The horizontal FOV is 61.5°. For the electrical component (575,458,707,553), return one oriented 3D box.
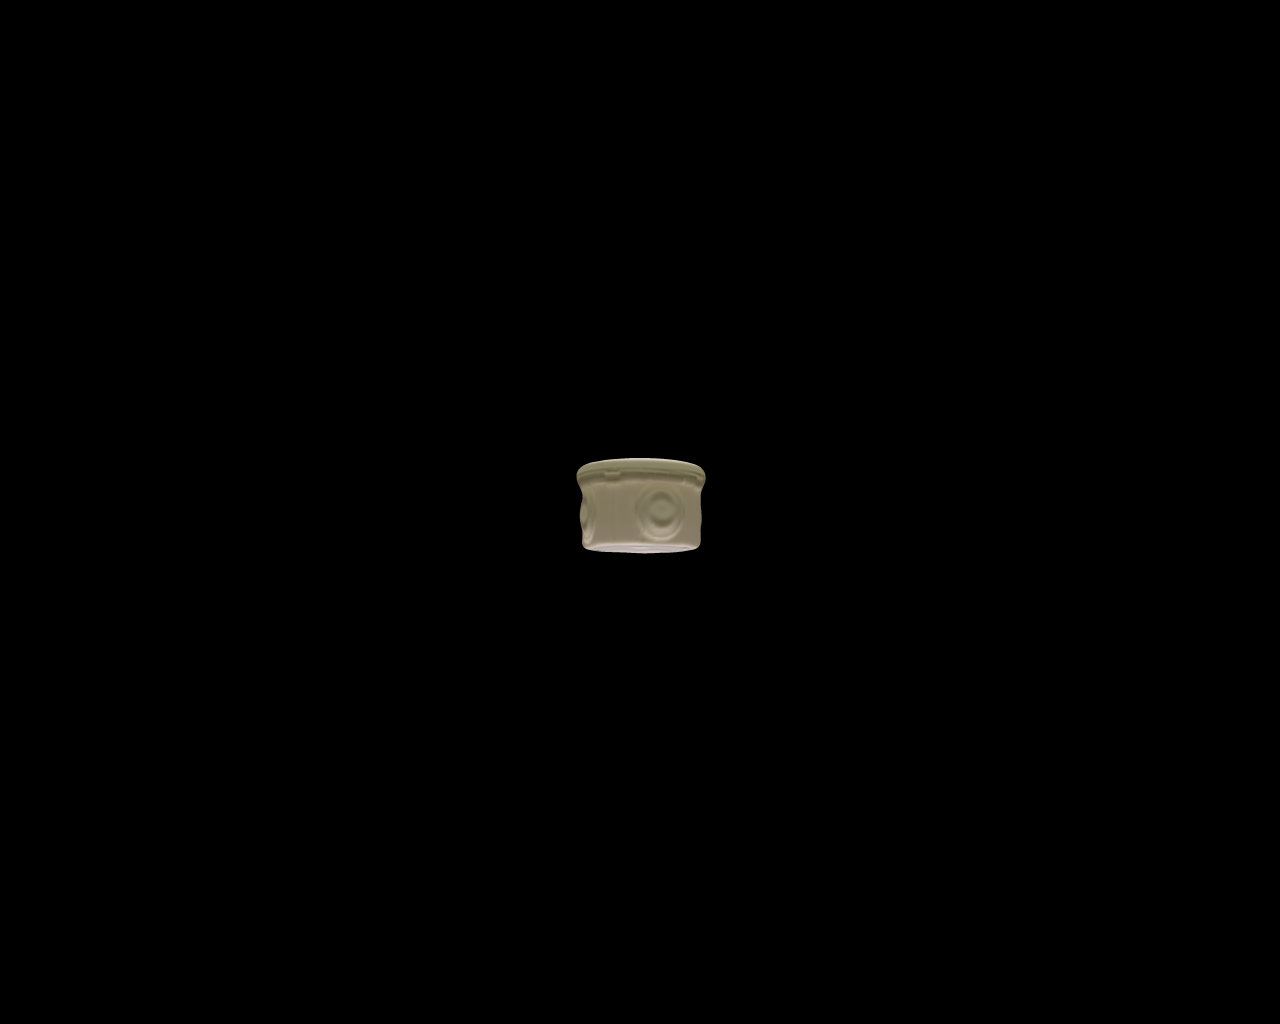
[{"bbox_3d":[0.001,-0.003,0.650,0.080,0.051,0.080,0,-7,0],"label":"electrical component"}]
